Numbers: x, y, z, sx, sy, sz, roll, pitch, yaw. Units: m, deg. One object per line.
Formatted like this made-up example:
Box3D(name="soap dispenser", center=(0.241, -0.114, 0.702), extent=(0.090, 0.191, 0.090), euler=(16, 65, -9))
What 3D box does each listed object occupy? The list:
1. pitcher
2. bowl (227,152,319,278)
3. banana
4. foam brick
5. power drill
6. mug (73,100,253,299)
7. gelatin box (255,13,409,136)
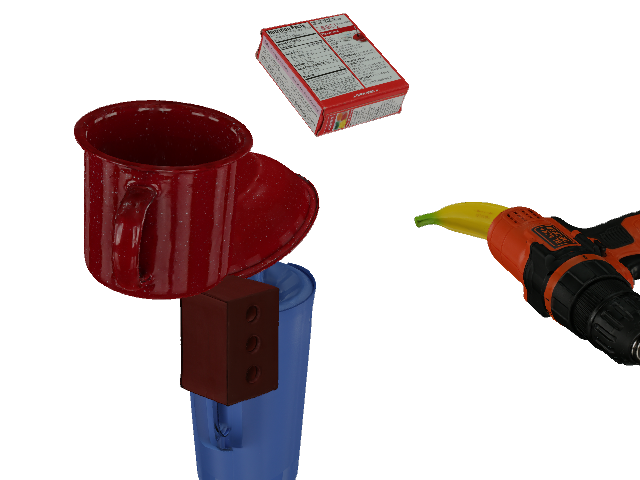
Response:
Box3D(name="pitcher", center=(-0.078, 0.148, 1.086), extent=(0.149, 0.243, 0.145), euler=(-10, 27, -24))
Box3D(name="bowl", center=(-0.085, -0.031, 0.949), extent=(0.162, 0.055, 0.162), euler=(-16, 36, 12))
Box3D(name="banana", center=(0.183, -0.001, 1.038), extent=(0.069, 0.037, 0.198), euler=(-39, 38, -23))
Box3D(name="foam brick", center=(-0.064, 0.069, 0.757), extent=(0.051, 0.078, 0.052), euler=(12, 17, 42))
Box3D(name="power drill", center=(0.232, 0.015, 0.734), extent=(0.187, 0.057, 0.184), euler=(-9, 28, -16))
Box3D(name="mug", center=(-0.087, -0.016, 0.566), extent=(0.093, 0.081, 0.117), euler=(8, 28, 1))
Box3D(name="gelatin box", center=(0.007, -0.119, 0.753), extent=(0.073, 0.089, 0.030), euler=(-19, -34, -29))
